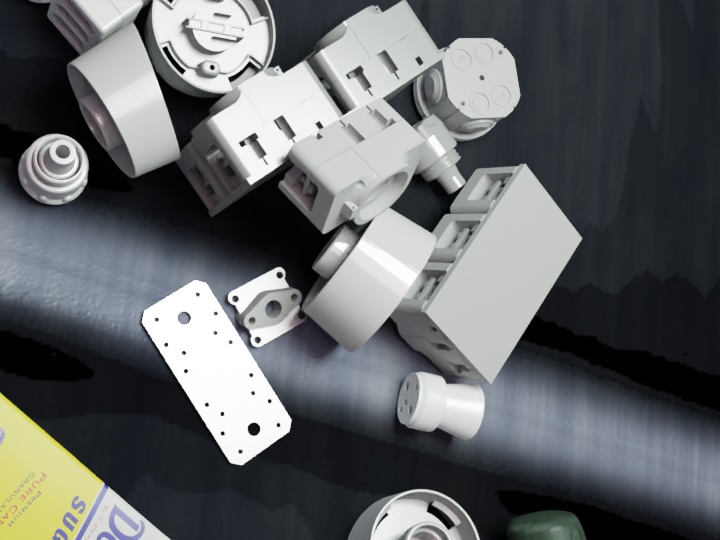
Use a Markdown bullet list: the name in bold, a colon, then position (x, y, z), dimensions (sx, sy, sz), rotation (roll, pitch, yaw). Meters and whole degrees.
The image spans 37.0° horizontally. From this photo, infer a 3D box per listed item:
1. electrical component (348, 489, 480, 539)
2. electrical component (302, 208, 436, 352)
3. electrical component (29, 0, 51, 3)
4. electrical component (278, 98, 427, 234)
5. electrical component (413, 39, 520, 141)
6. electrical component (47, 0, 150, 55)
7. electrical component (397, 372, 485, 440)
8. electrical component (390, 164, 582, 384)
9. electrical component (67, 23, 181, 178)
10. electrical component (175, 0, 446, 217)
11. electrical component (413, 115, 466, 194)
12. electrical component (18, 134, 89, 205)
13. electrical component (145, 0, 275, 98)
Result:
- **electrical component**: position (0.040, 0.216, 0.809), dimensions (0.099, 0.064, 0.099), rotation (9, 64, -19)
- **electrical component**: position (0.000, 0.000, 0.798), dimensions (0.060, 0.108, 0.108), rotation (37, 69, -6)
- **electrical component**: position (-0.226, -0.222, 0.767), dimensions (0.048, 0.062, 0.048), rotation (4, 79, -21)
- **electrical component**: position (-0.002, -0.070, 0.748), dimensions (0.089, 0.050, 0.055), rotation (-33, 70, -33)
- **electrical component**: position (0.089, -0.151, 0.889), dimensions (0.080, 0.051, 0.080), rotation (4, 79, -22)
- **electrical component**: position (-0.179, -0.199, 0.780), dimensions (0.077, 0.066, 0.047), rotation (-44, 98, -24)
- **electrical component**: position (0.063, 0.105, 0.836), dimensions (0.055, 0.045, 0.045), rotation (15, 75, -18)
- **electrical component**: position (0.096, 0.001, 0.851), dimensions (0.089, 0.062, 0.150), rotation (47, 66, -28)
- **electrical component**: position (-0.160, -0.117, 0.758), dimensions (0.064, 0.099, 0.099), rotation (-32, 94, -18)
- **electrical component**: position (-0.041, -0.123, 0.801), dimensions (0.186, 0.105, 0.060), rotation (-36, 95, -24)
- **electrical component**: position (0.061, -0.091, 0.871), dimensions (0.043, 0.043, 0.062), rotation (-40, 98, -23)
- **electrical component**: position (-0.210, -0.074, 0.746), dimensions (0.048, 0.062, 0.048), rotation (4, 79, -22)
- **electrical component**: position (-0.112, -0.177, 0.802), dimensions (0.099, 0.064, 0.099), rotation (1, 88, -22)
